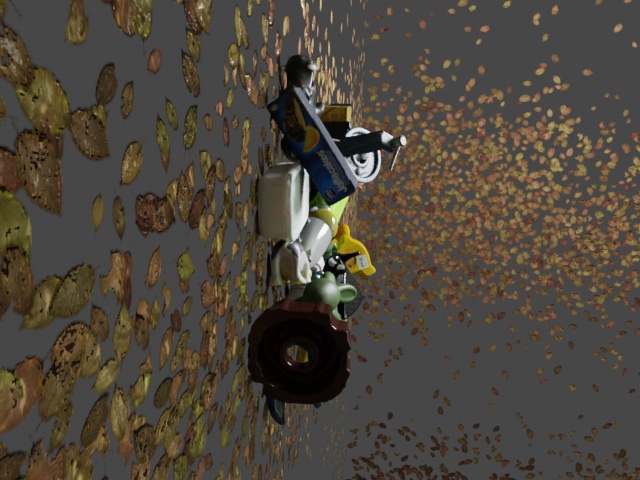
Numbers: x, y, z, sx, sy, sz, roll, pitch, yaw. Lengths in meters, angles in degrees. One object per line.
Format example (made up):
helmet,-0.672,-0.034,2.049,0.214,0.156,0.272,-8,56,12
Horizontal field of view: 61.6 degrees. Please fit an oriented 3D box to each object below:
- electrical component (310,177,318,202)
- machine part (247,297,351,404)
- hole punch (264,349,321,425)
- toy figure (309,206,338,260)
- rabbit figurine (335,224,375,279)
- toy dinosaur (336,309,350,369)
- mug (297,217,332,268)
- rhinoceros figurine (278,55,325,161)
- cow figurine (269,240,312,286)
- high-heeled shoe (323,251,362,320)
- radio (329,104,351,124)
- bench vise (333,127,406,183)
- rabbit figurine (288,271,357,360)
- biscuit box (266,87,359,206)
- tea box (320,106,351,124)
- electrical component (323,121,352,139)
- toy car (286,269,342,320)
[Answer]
electrical component,0.004,-0.149,1.433,0.119,0.048,0.074,-63,156,-67
machine part,-0.031,0.179,0.867,0.056,0.179,0.179,-65,157,-75
hole punch,-0.066,0.274,1.006,0.116,0.092,0.142,55,-9,31
toy figure,0.001,-0.005,1.270,0.082,0.089,0.180,-30,148,-29
rabbit figurine,0.060,0.046,1.501,0.162,0.122,0.173,64,-7,1
toy dinosaur,0.023,0.219,1.548,0.199,0.105,0.470,-89,172,-54
mug,-0.030,0.006,1.138,0.107,0.081,0.109,-65,149,-42
rhinoceros figurine,-0.042,-0.241,0.993,0.112,0.073,0.190,-14,110,-70
cow figurine,-0.053,0.039,1.029,0.167,0.068,0.098,9,78,-83
high-heeled shoe,0.027,0.110,1.305,0.086,0.145,0.249,53,32,-26
radio,0.049,-0.311,1.589,0.230,0.073,0.130,-73,164,-59
bench vise,0.065,-0.190,1.121,0.223,0.241,0.129,25,71,-38
rabbit figurine,0.006,0.133,1.019,0.159,0.121,0.170,-44,160,-39
biscuit box,-0.009,-0.158,0.917,0.202,0.059,0.063,57,15,-9
tea box,0.025,-0.252,1.357,0.068,0.098,0.169,-58,152,-73
electrical component,0.032,-0.223,1.280,0.058,0.134,0.114,26,66,-81
toy car,-0.025,0.146,1.154,0.103,0.109,0.161,-31,119,-52
